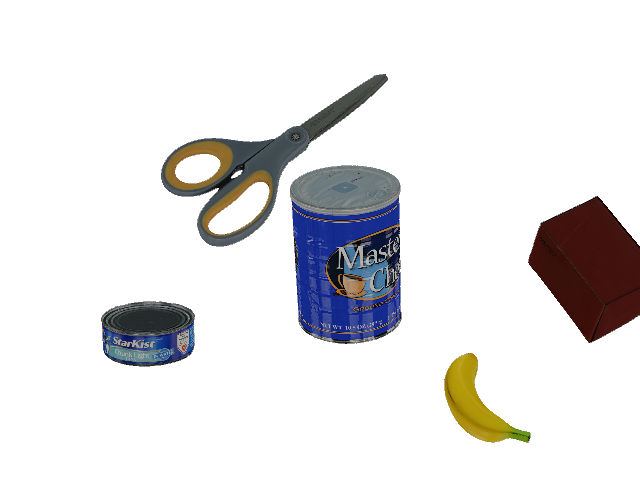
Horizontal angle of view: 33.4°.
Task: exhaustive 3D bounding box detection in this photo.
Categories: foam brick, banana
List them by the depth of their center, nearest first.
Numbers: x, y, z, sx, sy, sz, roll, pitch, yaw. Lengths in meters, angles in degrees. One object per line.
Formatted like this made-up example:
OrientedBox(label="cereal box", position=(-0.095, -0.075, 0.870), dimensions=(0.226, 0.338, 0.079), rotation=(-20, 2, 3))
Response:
OrientedBox(label="foam brick", position=(0.191, 0.020, 0.744), dimensions=(0.051, 0.078, 0.053), rotation=(-23, -30, -15))
OrientedBox(label="banana", position=(0.184, 0.190, 1.281), dimensions=(0.069, 0.037, 0.198), rotation=(9, 22, -16))

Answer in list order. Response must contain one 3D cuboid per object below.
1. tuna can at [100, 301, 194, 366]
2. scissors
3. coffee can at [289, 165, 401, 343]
OrientedBox(label="tuna can", position=(-0.159, 0.086, 0.989), dimensions=(0.086, 0.034, 0.086), rotation=(1, 16, 0))
OrientedBox(label="scissors", position=(-0.039, -0.078, 0.797), dimensions=(0.096, 0.201, 0.016), rotation=(29, -29, 13))
OrientedBox(label="coffee can", position=(0.026, 0.012, 1.016), dimensions=(0.103, 0.140, 0.103), rotation=(-2, 26, 1))
